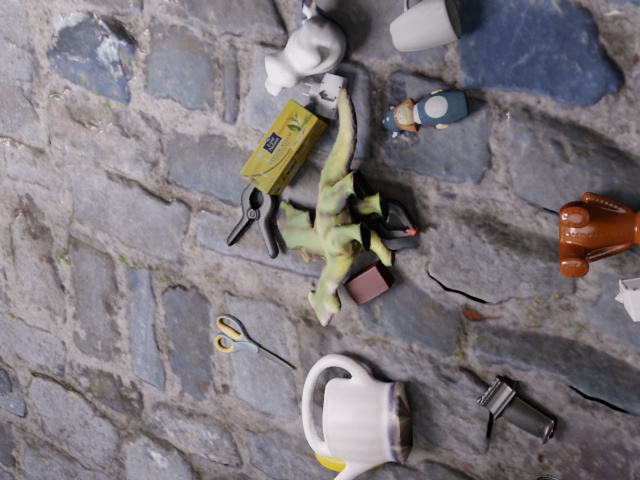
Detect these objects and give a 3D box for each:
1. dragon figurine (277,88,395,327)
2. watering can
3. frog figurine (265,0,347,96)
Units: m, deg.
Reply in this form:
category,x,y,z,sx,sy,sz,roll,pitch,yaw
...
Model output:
category,x,y,z,sx,sy,sz,roll,pitch,yaw
dragon figurine,0.003,-0.048,0.956,0.122,0.241,0.411,-6,85,-52
watering can,0.075,0.400,1.026,0.104,0.224,0.347,-5,91,-71
frog figurine,-0.028,-0.320,0.911,0.122,0.138,0.159,27,90,-17
